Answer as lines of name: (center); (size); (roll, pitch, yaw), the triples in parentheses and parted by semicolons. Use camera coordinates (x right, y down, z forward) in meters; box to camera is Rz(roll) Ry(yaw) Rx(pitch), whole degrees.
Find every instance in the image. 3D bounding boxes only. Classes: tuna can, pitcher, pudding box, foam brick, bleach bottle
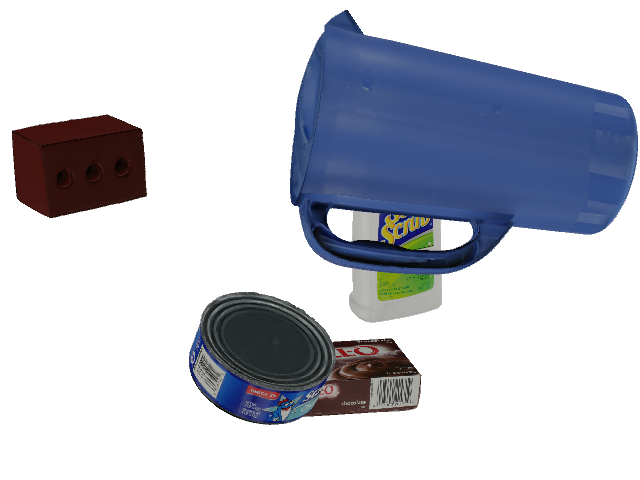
tuna can: (-0.036, 0.072, 0.651); (0.086, 0.034, 0.086); (16, 32, -11)
pitcher: (0.100, -0.063, 0.786); (0.242, 0.149, 0.145); (9, 32, -7)
pudding box: (0.024, 0.122, 0.961); (0.113, 0.039, 0.090); (0, 16, -13)
foam brick: (-0.170, -0.054, 0.753); (0.078, 0.053, 0.051); (-16, 28, -34)
bleach bottle: (0.074, -0.045, 1.119); (0.102, 0.251, 0.068); (-10, 21, -15)
